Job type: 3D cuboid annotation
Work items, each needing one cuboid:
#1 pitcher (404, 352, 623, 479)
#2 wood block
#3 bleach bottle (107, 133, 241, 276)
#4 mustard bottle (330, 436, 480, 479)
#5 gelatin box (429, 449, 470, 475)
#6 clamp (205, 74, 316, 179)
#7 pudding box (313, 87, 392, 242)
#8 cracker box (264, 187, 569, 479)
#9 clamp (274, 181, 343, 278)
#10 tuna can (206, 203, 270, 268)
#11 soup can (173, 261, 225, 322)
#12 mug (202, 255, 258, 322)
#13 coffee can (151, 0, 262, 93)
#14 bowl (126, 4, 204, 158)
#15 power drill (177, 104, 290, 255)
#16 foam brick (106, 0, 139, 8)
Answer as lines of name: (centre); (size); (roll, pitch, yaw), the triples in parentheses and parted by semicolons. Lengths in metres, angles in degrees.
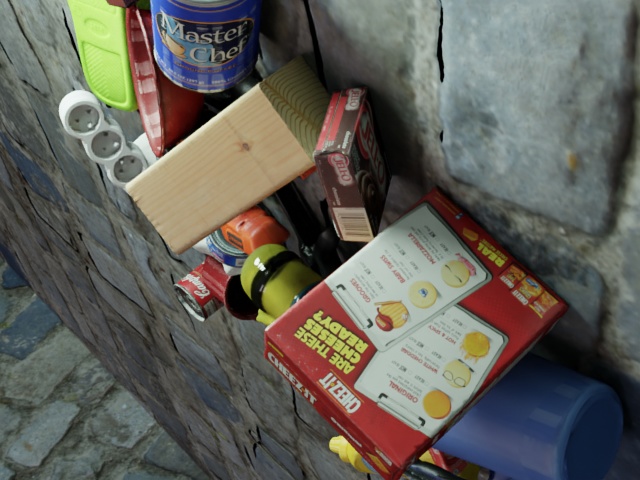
pitcher: (0.157, 0.165, 1.019); (0.243, 0.145, 0.149); (17, 149, 45)
wood block: (-0.081, -0.079, 1.041); (0.206, 0.090, 0.091); (-30, 99, 37)
bleach bottle: (-0.161, -0.033, 1.401); (0.251, 0.102, 0.068); (45, 175, 14)
mustard bottle: (0.098, 0.266, 1.335); (0.192, 0.058, 0.096); (0, 150, 31)
gelatin box: (0.157, 0.209, 1.178); (0.030, 0.089, 0.073); (26, 148, 48)
clamp: (-0.075, -0.149, 1.118); (0.210, 0.036, 0.164); (45, 160, 23)
pudding box: (0.031, -0.067, 0.961); (0.039, 0.090, 0.113); (2, 137, 18)
cracker box: (0.082, 0.080, 0.932); (0.164, 0.213, 0.072); (44, 158, 17)
clamp: (-0.008, 0.002, 1.240); (0.120, 0.039, 0.171); (54, 164, 33)
tuna can: (-0.100, -0.010, 1.340); (0.086, 0.086, 0.034); (45, 158, 14)
soup can: (-0.151, 0.061, 1.542); (0.068, 0.102, 0.068); (42, 158, 21)
mug: (-0.106, 0.061, 1.470); (0.082, 0.093, 0.117); (33, 151, 50)
coffee can: (-0.103, -0.214, 0.970); (0.103, 0.102, 0.140); (45, 159, 14)
bowl: (-0.158, -0.169, 1.110); (0.162, 0.055, 0.162); (168, 90, -74)
power drill: (-0.105, -0.070, 1.215); (0.185, 0.057, 0.187); (33, 154, 59)
foam brick: (-0.186, -0.276, 1.072); (0.053, 0.078, 0.051); (22, 147, 53)
